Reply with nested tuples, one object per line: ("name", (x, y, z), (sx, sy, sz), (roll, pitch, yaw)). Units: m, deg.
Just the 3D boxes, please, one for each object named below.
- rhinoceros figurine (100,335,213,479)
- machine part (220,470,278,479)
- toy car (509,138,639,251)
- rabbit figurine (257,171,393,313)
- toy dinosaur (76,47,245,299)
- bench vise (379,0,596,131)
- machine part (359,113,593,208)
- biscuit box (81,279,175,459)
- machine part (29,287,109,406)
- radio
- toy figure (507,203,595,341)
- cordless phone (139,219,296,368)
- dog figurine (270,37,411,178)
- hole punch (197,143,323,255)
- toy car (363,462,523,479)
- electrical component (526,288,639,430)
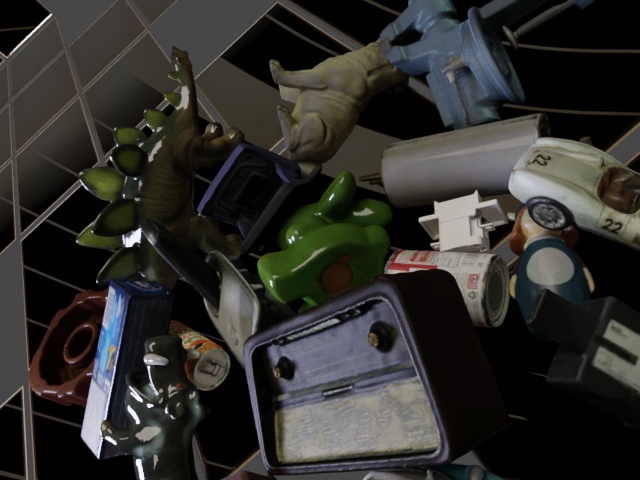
("rhinoceros figurine", (-0.168, 0.198, 0.569), (0.112, 0.073, 0.190), (-13, 76, 29))
("machine part", (-0.076, 0.319, 0.447), (0.201, 0.087, 0.201), (-32, 45, 11))
("toy car", (0.257, -0.026, 0.438), (0.202, 0.056, 0.073), (27, 58, 26))
("rabbit figurine", (-0.001, -0.002, 0.605), (0.159, 0.121, 0.170), (-49, 29, 5))
("toy dinosaur", (-0.209, -0.017, 0.708), (0.105, 0.198, 0.470), (8, 97, 51))
("bench vise", (0.196, -0.241, 0.607), (0.241, 0.128, 0.223), (-26, 63, 32))
("machine part", (0.156, -0.081, 0.573), (0.243, 0.079, 0.079), (-7, 56, 32))
("biscuit box", (-0.228, 0.149, 0.638), (0.059, 0.063, 0.202), (19, 98, 44))
("machine part", (-0.333, 0.153, 0.774), (0.179, 0.056, 0.179), (-19, 50, 23))
("radio", (0.027, 0.115, 0.447), (0.229, 0.073, 0.131), (-30, 69, 45))
("toy figure", (0.206, 0.013, 0.486), (0.064, 0.057, 0.154), (9, 56, -4))
("cordless phone", (-0.119, 0.051, 0.601), (0.089, 0.184, 0.147), (-43, 44, -5))
("dog figurine", (0.042, -0.181, 0.728), (0.191, 0.121, 0.172), (-10, 94, 4))
("hole punch", (-0.076, -0.054, 0.671), (0.092, 0.116, 0.142), (38, 107, 10))
("toy car", (0.075, 0.204, 0.382), (0.162, 0.103, 0.109), (-16, 47, 60))
("electrical component", (0.203, 0.082, 0.397), (0.119, 0.047, 0.075), (26, 75, 3))
